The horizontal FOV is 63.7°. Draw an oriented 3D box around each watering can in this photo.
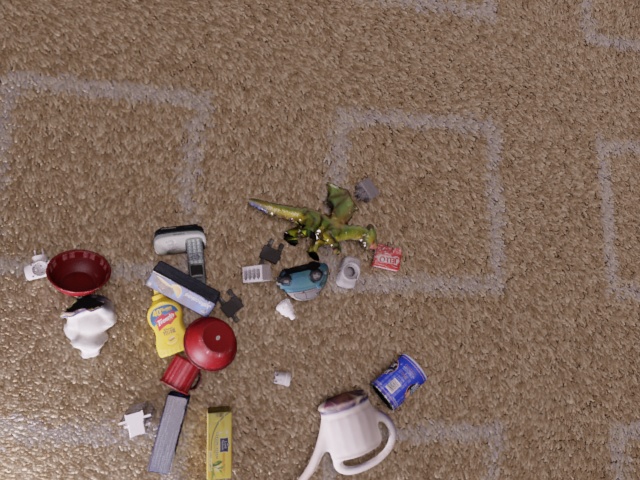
[{"bbox_3d":[0.053,0.567,1.479,0.349,0.103,0.226,-15,83,-15],"label":"watering can"}]

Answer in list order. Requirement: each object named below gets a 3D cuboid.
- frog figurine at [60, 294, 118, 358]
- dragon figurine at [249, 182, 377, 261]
[{"bbox_3d":[-0.623,0.235,1.412,0.138,0.124,0.156,-21,121,-23],"label":"frog figurine"},{"bbox_3d":[0.005,-0.081,1.615,0.410,0.120,0.247,36,57,1],"label":"dragon figurine"}]
